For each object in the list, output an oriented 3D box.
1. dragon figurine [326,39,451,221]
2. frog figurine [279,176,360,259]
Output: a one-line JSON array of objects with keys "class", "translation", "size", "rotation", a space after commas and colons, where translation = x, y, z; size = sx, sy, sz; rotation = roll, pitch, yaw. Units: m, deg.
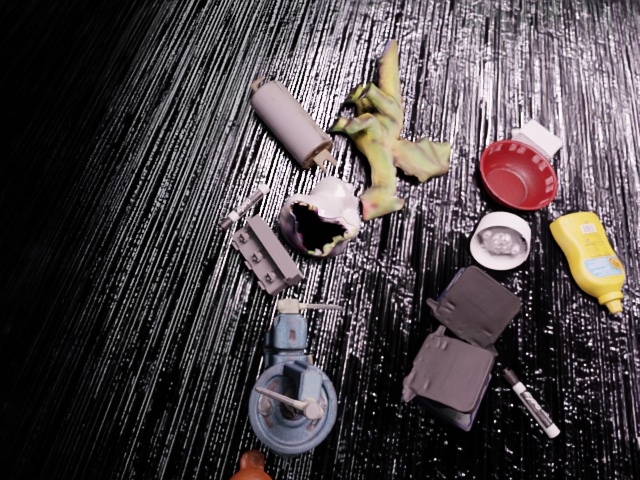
[{"class": "dragon figurine", "translation": [0.159, -0.216, 1.028], "size": [0.241, 0.120, 0.418], "rotation": [36, 62, -12]}, {"class": "frog figurine", "translation": [0.003, -0.045, 0.903], "size": [0.137, 0.120, 0.162], "rotation": [8, 26, 2]}]
